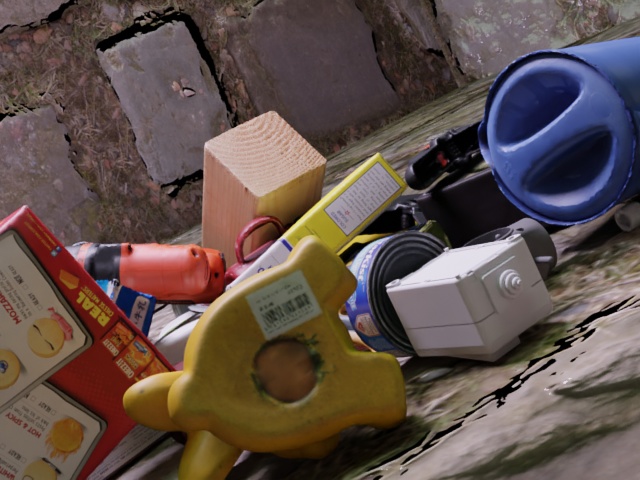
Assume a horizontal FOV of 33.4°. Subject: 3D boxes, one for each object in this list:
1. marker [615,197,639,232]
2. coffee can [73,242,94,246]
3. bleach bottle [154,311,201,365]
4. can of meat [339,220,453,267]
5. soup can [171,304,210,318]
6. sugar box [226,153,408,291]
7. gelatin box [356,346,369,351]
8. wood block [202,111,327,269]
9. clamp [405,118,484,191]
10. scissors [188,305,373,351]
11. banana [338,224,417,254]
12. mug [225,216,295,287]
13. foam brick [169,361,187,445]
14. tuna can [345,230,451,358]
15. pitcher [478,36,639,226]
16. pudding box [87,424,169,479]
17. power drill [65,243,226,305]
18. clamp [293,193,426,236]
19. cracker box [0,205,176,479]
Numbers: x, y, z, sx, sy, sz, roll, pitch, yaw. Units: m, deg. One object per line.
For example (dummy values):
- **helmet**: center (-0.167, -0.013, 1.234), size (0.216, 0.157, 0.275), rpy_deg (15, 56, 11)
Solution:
- **marker**: center (0.276, -0.041, 0.820), size (0.121, 0.020, 0.020), rpy_deg (-29, 8, -21)
- **coffee can**: center (-0.298, 0.074, 1.189), size (0.140, 0.103, 0.102), rpy_deg (-23, 8, 27)
- **bleach bottle**: center (-0.106, 0.095, 0.998), size (0.102, 0.068, 0.251), rpy_deg (-26, 5, -3)
- **can of meat**: center (0.062, 0.026, 0.927), size (0.084, 0.057, 0.102), rpy_deg (-20, 9, 28)
- **soup can**: center (-0.112, 0.062, 1.223), size (0.102, 0.068, 0.069), rpy_deg (-30, 8, -29)
- **sugar box**: center (-0.006, 0.001, 0.944), size (0.176, 0.048, 0.093), rpy_deg (-40, -1, -9)
- **gelatin box**: center (0.015, 0.074, 0.854), size (0.089, 0.030, 0.073), rpy_deg (-21, 8, 12)
- **wood block**: center (-0.064, -0.020, 1.115), size (0.090, 0.091, 0.206), rpy_deg (-30, -30, -29)
- **clamp**: center (0.131, -0.088, 0.992), size (0.120, 0.039, 0.171), rpy_deg (-26, 6, 6)
- **scissors**: center (-0.022, 0.072, 0.796), size (0.202, 0.016, 0.096), rpy_deg (-5, 33, 20)
- **banana**: center (0.050, 0.007, 1.184), size (0.197, 0.037, 0.070), rpy_deg (-30, 8, -31)
- **mug**: center (-0.042, 0.033, 1.026), size (0.081, 0.117, 0.093), rpy_deg (-33, 26, -20)
- **foam brick**: center (-0.085, 0.115, 0.818), size (0.078, 0.053, 0.051), rpy_deg (-27, 7, -22)
- **tuna can**: center (0.060, 0.038, 0.736), size (0.086, 0.086, 0.034), rpy_deg (-30, 7, -33)
- **pitcher**: center (0.260, -0.103, 0.862), size (0.242, 0.149, 0.145), rpy_deg (-21, -32, -42)
- **pudding box**: center (-0.179, 0.164, 0.845), size (0.090, 0.039, 0.113), rpy_deg (-18, 11, 41)
- **power drill**: center (-0.176, 0.034, 1.002), size (0.184, 0.057, 0.187), rpy_deg (0, -2, 11)
- **clamp**: center (0.080, -0.020, 1.095), size (0.165, 0.036, 0.209), rpy_deg (10, 18, 24)
- **cracker box**: center (-0.225, 0.108, 0.709), size (0.213, 0.164, 0.072), rpy_deg (-48, 15, -30)
